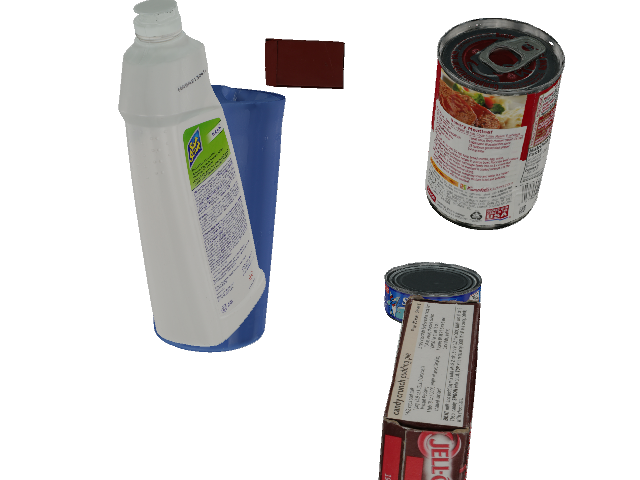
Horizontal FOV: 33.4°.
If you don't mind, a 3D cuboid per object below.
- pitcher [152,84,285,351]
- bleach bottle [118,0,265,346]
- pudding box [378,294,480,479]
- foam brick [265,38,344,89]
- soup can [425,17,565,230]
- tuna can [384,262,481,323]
[{"bbox_3d":[-0.098,-0.026,1.018,0.149,0.243,0.145,-3,16,-19],"label":"pitcher"},{"bbox_3d":[-0.094,-0.051,0.763,0.068,0.251,0.102,7,34,19],"label":"bleach bottle"},{"bbox_3d":[0.047,0.088,0.471,0.039,0.090,0.113,7,25,6],"label":"pudding box"},{"bbox_3d":[-0.018,-0.192,1.161,0.078,0.051,0.053,0,12,-16],"label":"foam brick"},{"bbox_3d":[0.096,-0.064,0.604,0.068,0.068,0.102,0,-45,0],"label":"soup can"},{"bbox_3d":[0.099,0.048,0.944,0.086,0.034,0.086,0,17,0],"label":"tuna can"}]
